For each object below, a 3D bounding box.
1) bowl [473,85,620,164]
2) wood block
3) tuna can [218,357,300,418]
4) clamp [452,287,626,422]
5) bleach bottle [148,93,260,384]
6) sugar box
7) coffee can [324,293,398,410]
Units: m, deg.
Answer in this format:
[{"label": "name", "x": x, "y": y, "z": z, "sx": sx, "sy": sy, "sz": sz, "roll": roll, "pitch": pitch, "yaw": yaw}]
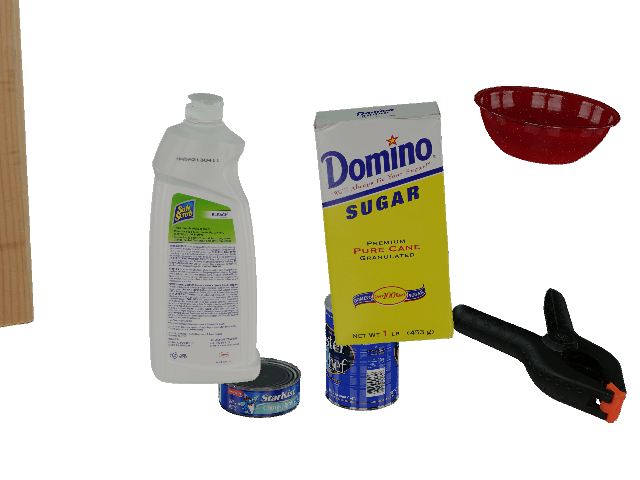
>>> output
[{"label": "bowl", "x": 0.248, "y": -0.126, "z": 1.194, "sx": 0.162, "sy": 0.055, "sz": 0.162, "roll": 5, "pitch": 24, "yaw": -2}, {"label": "wood block", "x": -0.220, "y": -0.057, "z": 0.605, "sx": 0.090, "sy": 0.206, "sz": 0.090, "roll": -8, "pitch": 26, "yaw": -26}, {"label": "tuna can", "x": -0.063, "y": 0.152, "z": 1.102, "sx": 0.086, "sy": 0.034, "sz": 0.086, "roll": 2, "pitch": 15, "yaw": -1}, {"label": "clamp", "x": 0.208, "y": 0.093, "z": 0.927, "sx": 0.120, "sy": 0.039, "sz": 0.172, "roll": -19, "pitch": 40, "yaw": -30}, {"label": "bleach bottle", "x": -0.096, "y": -0.001, "z": 0.922, "sx": 0.102, "sy": 0.251, "sz": 0.068, "roll": 0, "pitch": 21, "yaw": -13}, {"label": "sugar box", "x": 0.049, "y": -0.011, "z": 0.800, "sx": 0.093, "sy": 0.176, "sz": 0.048, "roll": -5, "pitch": 21, "yaw": 4}, {"label": "coffee can", "x": 0.057, "y": 0.147, "z": 1.458, "sx": 0.103, "sy": 0.140, "sz": 0.103, "roll": -1, "pitch": 18, "yaw": 0}]
